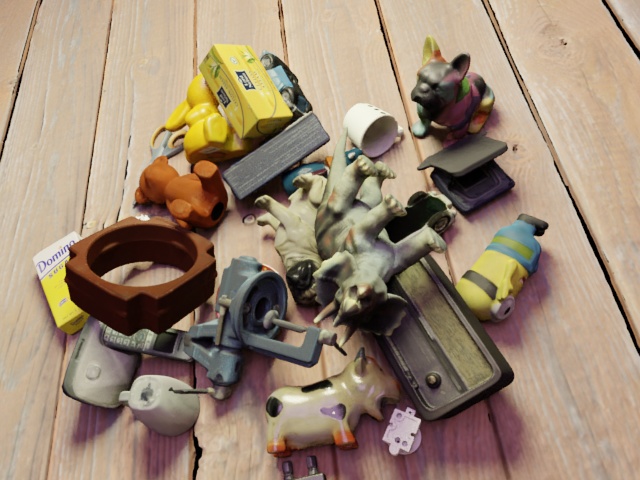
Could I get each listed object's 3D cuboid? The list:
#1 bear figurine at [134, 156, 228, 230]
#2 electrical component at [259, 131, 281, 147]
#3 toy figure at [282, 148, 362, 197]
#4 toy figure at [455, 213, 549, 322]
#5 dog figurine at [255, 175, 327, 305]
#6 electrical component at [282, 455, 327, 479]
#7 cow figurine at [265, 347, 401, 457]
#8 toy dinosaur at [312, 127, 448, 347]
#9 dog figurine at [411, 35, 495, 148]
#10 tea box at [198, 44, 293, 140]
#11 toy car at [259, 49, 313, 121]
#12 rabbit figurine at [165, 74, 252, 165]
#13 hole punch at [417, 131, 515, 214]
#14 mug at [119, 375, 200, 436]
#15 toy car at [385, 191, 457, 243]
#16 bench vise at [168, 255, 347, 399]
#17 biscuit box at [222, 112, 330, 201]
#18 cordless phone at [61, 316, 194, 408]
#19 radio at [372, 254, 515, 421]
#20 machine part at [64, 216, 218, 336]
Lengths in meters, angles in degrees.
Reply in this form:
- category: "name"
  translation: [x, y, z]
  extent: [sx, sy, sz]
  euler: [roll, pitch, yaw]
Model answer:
- category: "bear figurine"
  translation: [-0.268, -0.100, 0.988]
  extent: [0.196, 0.131, 0.120]
  euler: [28, 78, 18]
- category: "electrical component"
  translation: [-0.080, -0.173, 1.042]
  extent: [0.102, 0.045, 0.078]
  euler: [-39, 32, -15]
- category: "toy figure"
  translation: [0.008, -0.124, 0.980]
  extent: [0.154, 0.057, 0.064]
  euler: [-19, 39, 5]
- category: "toy figure"
  translation: [0.276, 0.042, 0.815]
  extent: [0.089, 0.082, 0.180]
  euler: [19, 72, 43]
- category: "dog figurine"
  translation: [-0.003, -0.001, 0.901]
  extent: [0.172, 0.121, 0.190]
  euler: [-31, 73, -4]
- category: "electrical component"
  translation: [-0.020, 0.345, 0.731]
  extent: [0.063, 0.021, 0.094]
  euler: [-15, 59, 3]
- category: "cow figurine"
  translation: [0.018, 0.229, 0.759]
  extent: [0.195, 0.085, 0.127]
  euler: [-12, 64, 6]
- category: "toy dinosaur"
  translation: [0.048, -0.010, 0.791]
  extent: [0.192, 0.131, 0.405]
  euler: [-45, 31, 17]
- category: "dog figurine"
  translation: [0.231, -0.265, 0.927]
  extent: [0.191, 0.219, 0.109]
  euler: [-43, 64, -13]
- category: "tea box"
  translation: [-0.139, -0.277, 1.005]
  extent: [0.098, 0.068, 0.169]
  euler: [-23, 80, -50]
- category: "toy car"
  translation: [-0.091, -0.293, 1.088]
  extent: [0.103, 0.109, 0.162]
  euler: [-33, 68, 18]
- category: "rabbit figurine"
  translation: [-0.221, -0.242, 1.059]
  extent: [0.162, 0.122, 0.173]
  euler: [-11, 84, 42]
- category: "hole punch"
  translation: [0.257, -0.117, 0.921]
  extent: [0.142, 0.092, 0.116]
  euler: [-31, 30, -4]
- category: "mug"
  translation: [-0.245, 0.235, 0.794]
  extent: [0.110, 0.107, 0.081]
  euler: [7, 60, 13]
- category: "toy car"
  translation: [0.133, -0.013, 0.893]
  extent: [0.202, 0.056, 0.074]
  euler: [-31, 52, -9]
- category: "bench vise"
  translation: [-0.088, 0.141, 0.789]
  extent: [0.241, 0.128, 0.223]
  euler: [9, 74, 31]
- category: "biscuit box"
  translation: [-0.080, -0.150, 0.979]
  extent: [0.203, 0.059, 0.062]
  euler: [-33, 95, 3]
- category: "cordless phone"
  translation: [-0.292, 0.196, 0.849]
  extent: [0.184, 0.088, 0.146]
  euler: [9, 61, 2]
- category: "radio"
  translation: [0.153, 0.131, 0.766]
  extent: [0.131, 0.073, 0.230]
  euler: [-42, 56, 19]
- category: "machine part"
  translation: [-0.287, 0.053, 0.877]
  extent: [0.202, 0.087, 0.201]
  euler: [23, 35, 22]
